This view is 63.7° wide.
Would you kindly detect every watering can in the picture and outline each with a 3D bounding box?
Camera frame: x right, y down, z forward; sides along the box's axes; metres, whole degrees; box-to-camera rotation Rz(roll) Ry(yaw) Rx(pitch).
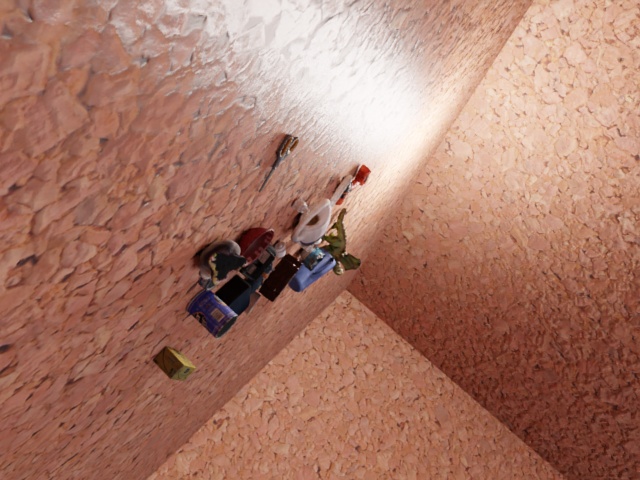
[{"bbox_3d":[0.006,-0.103,2.054,0.352,0.105,0.220,-45,167,-21],"label":"watering can"}]

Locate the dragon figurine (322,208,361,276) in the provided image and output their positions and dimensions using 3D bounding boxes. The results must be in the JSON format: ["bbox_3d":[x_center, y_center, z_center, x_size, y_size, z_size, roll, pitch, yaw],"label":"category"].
[{"bbox_3d":[0.121,0.040,2.587,0.124,0.245,0.401,-33,162,-37],"label":"dragon figurine"}]

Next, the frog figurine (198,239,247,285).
[{"bbox_3d":[-0.301,0.058,1.522,0.138,0.121,0.160,-56,-156,-9],"label":"frog figurine"}]
